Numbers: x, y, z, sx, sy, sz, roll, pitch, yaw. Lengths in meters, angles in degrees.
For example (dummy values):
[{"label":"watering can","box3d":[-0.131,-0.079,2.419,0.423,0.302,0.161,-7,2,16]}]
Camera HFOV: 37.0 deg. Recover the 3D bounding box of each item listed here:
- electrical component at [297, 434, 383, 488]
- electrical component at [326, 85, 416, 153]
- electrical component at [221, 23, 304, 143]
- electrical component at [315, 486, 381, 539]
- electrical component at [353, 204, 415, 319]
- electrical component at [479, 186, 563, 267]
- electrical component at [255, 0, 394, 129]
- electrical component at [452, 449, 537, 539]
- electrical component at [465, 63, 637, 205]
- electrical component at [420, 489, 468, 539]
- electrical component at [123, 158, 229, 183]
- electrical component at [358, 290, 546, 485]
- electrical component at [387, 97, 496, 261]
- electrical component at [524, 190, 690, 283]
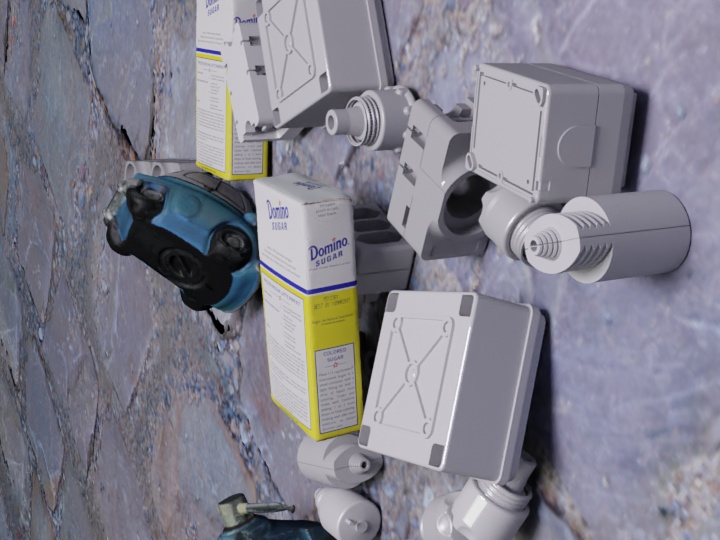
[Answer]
[{"label":"electrical component","box3d":[-0.015,0.154,0.870,0.081,0.043,0.043,-8,88,63]},{"label":"electrical component","box3d":[0.007,-0.104,0.750,0.048,0.062,0.048,22,115,59]},{"label":"electrical component","box3d":[-0.076,-0.157,0.903,0.050,0.056,0.089,-33,67,60]},{"label":"electrical component","box3d":[-0.015,0.198,0.884,0.078,0.040,0.040,19,113,60]},{"label":"electrical component","box3d":[0.000,0.000,0.803,0.065,0.047,0.076,50,138,47]},{"label":"electrical component","box3d":[0.099,-0.023,0.614,0.062,0.043,0.043,52,140,42]},{"label":"electrical component","box3d":[-0.029,-0.171,0.811,0.109,0.056,0.108,-18,80,62]},{"label":"electrical component","box3d":[0.088,0.141,0.675,0.062,0.043,0.043,-61,40,18]},{"label":"electrical component","box3d":[0.101,-0.077,0.586,0.096,0.061,0.061,-137,47,-62]},{"label":"electrical component","box3d":[0.062,0.173,0.730,0.062,0.043,0.043,-38,62,60]},{"label":"electrical component","box3d":[-0.201,-0.065,1.158,0.186,0.060,0.105,12,107,61]},{"label":"electrical component","box3d":[0.055,0.070,0.672,0.109,0.056,0.108,-1,76,62]},{"label":"electrical component","box3d":[0.059,-0.055,0.676,0.055,0.050,0.089,52,139,46]},{"label":"electrical component","box3d":[0.119,-0.016,0.536,0.043,0.081,0.043,22,115,59]}]
